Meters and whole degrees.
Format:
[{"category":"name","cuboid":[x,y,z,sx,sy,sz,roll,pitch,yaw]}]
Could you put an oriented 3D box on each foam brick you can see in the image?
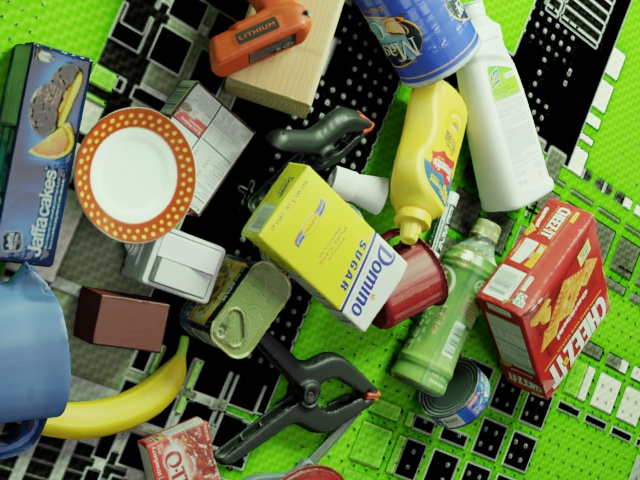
[{"category":"foam brick","cuboid":[-0.198,0.080,1.065,0.078,0.053,0.051,12,90,-34]}]

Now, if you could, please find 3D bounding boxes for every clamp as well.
[{"category":"clamp","cuboid":[-0.022,0.162,1.202,0.209,0.036,0.164,-1,100,-33]},{"category":"clamp","cuboid":[-0.012,-0.091,1.159,0.171,0.120,0.039,-24,67,-42]}]

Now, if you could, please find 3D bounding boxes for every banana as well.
[{"category":"banana","cuboid":[-0.211,0.163,1.081,0.197,0.037,0.069,-22,90,-30]}]

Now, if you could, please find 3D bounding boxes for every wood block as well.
[{"category":"wood block","cuboid":[-0.024,-0.242,1.094,0.091,0.090,0.206,18,86,-4]}]

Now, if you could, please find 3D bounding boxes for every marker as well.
[{"category":"marker","cuboid":[0.142,-0.001,1.290,0.020,0.020,0.121,29,73,-33]}]

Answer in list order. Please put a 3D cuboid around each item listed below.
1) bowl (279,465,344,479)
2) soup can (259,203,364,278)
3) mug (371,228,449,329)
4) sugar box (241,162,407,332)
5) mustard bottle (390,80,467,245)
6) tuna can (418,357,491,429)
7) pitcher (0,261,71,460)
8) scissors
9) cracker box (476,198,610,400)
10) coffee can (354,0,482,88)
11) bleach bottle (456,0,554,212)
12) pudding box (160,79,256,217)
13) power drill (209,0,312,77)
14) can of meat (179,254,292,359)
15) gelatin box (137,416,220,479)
[{"category":"bowl","cuboid":[-0.009,0.341,1.213,0.161,0.055,0.162,-13,111,-37]},{"category":"soup can","cuboid":[-0.008,0.001,1.171,0.102,0.069,0.068,-13,104,-31]},{"category":"mug","cuboid":[0.086,0.041,1.223,0.081,0.093,0.117,-27,126,-23]},{"category":"sugar box","cuboid":[0.008,0.010,1.113,0.176,0.048,0.093,42,76,-29]},{"category":"mustard bottle","cuboid":[0.119,-0.082,1.212,0.096,0.058,0.191,50,48,-51]},{"category":"tuna can","cuboid":[0.164,0.187,1.301,0.033,0.086,0.086,45,72,-32]},{"category":"pitcher","cuboid":[-0.349,0.119,0.931,0.242,0.145,0.149,-7,69,-29]},{"category":"scissors","cuboid":[-0.034,0.258,1.221,0.096,0.016,0.201,42,74,-32]},{"category":"cracker box","cuboid":[0.286,0.078,1.330,0.164,0.072,0.213,-50,142,-18]},{"category":"coffee can","cuboid":[0.103,-0.255,1.186,0.102,0.103,0.140,-45,118,-20]},{"category":"bleach bottle","cuboid":[0.214,-0.166,1.297,0.102,0.068,0.251,-27,107,-45]},{"category":"pudding box","cuboid":[-0.132,-0.094,1.093,0.090,0.039,0.113,41,76,-30]},{"category":"power drill","cuboid":[-0.103,-0.256,1.017,0.184,0.057,0.187,-23,86,-2]},{"category":"can of meat","cuboid":[-0.092,0.066,1.114,0.057,0.084,0.102,44,73,-30]},{"category":"gelatin box","cuboid":[-0.148,0.243,1.136,0.073,0.030,0.089,-19,106,-30]}]
